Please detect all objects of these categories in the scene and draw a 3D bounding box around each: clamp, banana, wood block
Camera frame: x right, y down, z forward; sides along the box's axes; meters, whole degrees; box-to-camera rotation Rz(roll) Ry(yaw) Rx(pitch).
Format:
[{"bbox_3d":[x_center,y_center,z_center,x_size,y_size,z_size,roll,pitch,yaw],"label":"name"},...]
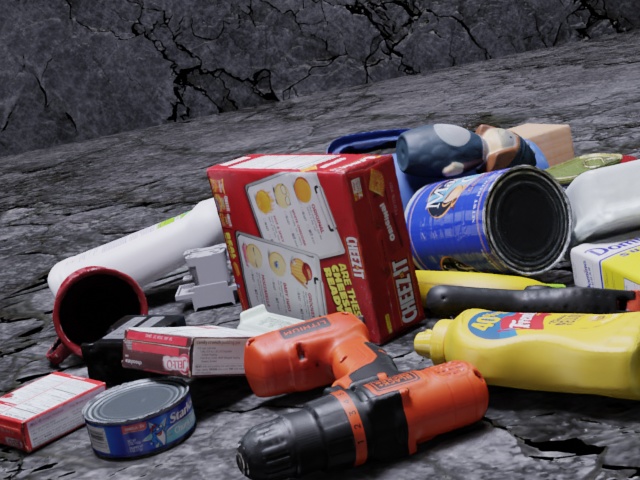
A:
[{"bbox_3d":[0.177,0.057,0.893,0.171,0.039,0.120,3,-4,9],"label":"clamp"},{"bbox_3d":[0.126,0.050,1.003,0.198,0.037,0.069,2,-10,34],"label":"banana"},{"bbox_3d":[0.209,-0.078,1.329,0.205,0.090,0.091,-18,15,-23],"label":"wood block"}]

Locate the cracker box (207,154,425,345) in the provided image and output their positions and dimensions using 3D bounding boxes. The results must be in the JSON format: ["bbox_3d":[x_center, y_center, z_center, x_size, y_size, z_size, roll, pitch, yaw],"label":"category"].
[{"bbox_3d":[-0.007,0.001,1.027,0.071,0.164,0.214,-24,18,-36],"label":"cracker box"}]

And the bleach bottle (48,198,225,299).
[{"bbox_3d":[-0.180,0.009,1.221,0.251,0.068,0.102,-25,14,0],"label":"bleach bottle"}]

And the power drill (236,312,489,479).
[{"bbox_3d":[0.006,0.114,0.792,0.184,0.057,0.188,-12,16,-19],"label":"power drill"}]

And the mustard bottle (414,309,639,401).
[{"bbox_3d":[0.157,0.082,0.794,0.192,0.058,0.096,-1,10,36],"label":"mustard bottle"}]

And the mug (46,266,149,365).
[{"bbox_3d":[-0.234,0.079,1.084,0.117,0.093,0.082,-51,16,-7],"label":"mug"}]

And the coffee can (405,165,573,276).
[{"bbox_3d":[0.159,-0.014,1.035,0.102,0.103,0.141,-18,5,-27],"label":"coffee can"}]

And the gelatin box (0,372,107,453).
[{"bbox_3d":[-0.235,0.146,0.909,0.073,0.030,0.089,3,20,41],"label":"gelatin box"}]

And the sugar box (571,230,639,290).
[{"bbox_3d":[0.295,0.030,0.918,0.093,0.048,0.176,-13,15,-10],"label":"sugar box"}]

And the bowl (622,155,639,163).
[{"bbox_3d":[0.327,-0.063,1.247,0.162,0.055,0.162,-10,13,2],"label":"bowl"}]

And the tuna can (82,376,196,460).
[{"bbox_3d":[-0.143,0.141,0.847,0.086,0.034,0.086,-11,14,2],"label":"tuna can"}]

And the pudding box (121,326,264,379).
[{"bbox_3d":[-0.098,0.096,0.912,0.090,0.039,0.113,3,0,43],"label":"pudding box"}]

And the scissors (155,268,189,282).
[{"bbox_3d":[-0.108,0.023,1.330,0.096,0.016,0.201,3,20,44],"label":"scissors"}]

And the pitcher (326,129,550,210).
[{"bbox_3d":[0.126,-0.050,1.181,0.242,0.149,0.145,-12,13,-16],"label":"pitcher"}]

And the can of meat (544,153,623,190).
[{"bbox_3d":[0.278,-0.039,1.129,0.101,0.084,0.058,-21,16,-33],"label":"can of meat"}]
